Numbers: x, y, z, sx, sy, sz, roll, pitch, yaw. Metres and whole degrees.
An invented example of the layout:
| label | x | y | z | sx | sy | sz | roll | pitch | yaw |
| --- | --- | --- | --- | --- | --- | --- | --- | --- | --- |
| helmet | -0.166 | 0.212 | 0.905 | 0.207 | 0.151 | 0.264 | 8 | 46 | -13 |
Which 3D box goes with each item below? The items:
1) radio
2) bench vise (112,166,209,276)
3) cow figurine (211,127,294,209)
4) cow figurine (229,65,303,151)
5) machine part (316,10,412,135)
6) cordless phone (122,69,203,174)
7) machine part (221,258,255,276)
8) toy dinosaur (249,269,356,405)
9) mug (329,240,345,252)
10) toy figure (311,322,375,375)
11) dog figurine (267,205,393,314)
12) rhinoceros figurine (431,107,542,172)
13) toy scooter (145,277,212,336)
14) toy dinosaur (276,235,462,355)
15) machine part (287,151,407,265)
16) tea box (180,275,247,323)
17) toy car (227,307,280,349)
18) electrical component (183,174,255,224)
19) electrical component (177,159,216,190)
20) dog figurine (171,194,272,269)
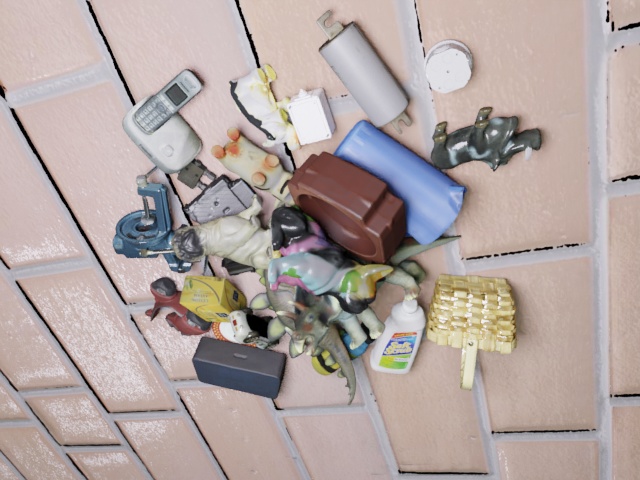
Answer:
| label | x | y | z | sx | sy | sz | roll | pitch | yaw |
| --- | --- | --- | --- | --- | --- | --- | --- | --- | --- |
| radio | -0.205 | 0.331 | 1.387 | 0.230 | 0.073 | 0.131 | 12 | 139 | 7 |
| bench vise | -0.345 | -0.033 | 1.162 | 0.224 | 0.129 | 0.240 | 7 | 129 | 5 |
| cow figurine | -0.108 | -0.128 | 1.051 | 0.195 | 0.127 | 0.085 | 34 | 87 | 7 |
| cow figurine | -0.101 | -0.232 | 1.001 | 0.098 | 0.068 | 0.167 | -17 | 115 | 29 |
| machine part | 0.077 | -0.281 | 0.922 | 0.079 | 0.079 | 0.243 | -30 | 114 | 28 |
| cordless phone | -0.271 | -0.230 | 1.035 | 0.184 | 0.089 | 0.146 | -32 | 111 | 24 |
| machine part | -0.202 | 0.023 | 1.214 | 0.084 | 0.039 | 0.138 | -5 | 123 | 22 |
| toy dinosaur | -0.028 | 0.164 | 1.197 | 0.198 | 0.105 | 0.471 | -35 | 92 | 30 |
| mug | -0.002 | -0.003 | 1.101 | 0.081 | 0.107 | 0.110 | -46 | 67 | 26 |
| toy figure | 0.052 | 0.257 | 1.279 | 0.180 | 0.089 | 0.082 | -38 | 75 | 35 |
| dog figurine | 0.017 | 0.034 | 0.962 | 0.219 | 0.191 | 0.108 | 4 | 159 | -5 |
| rhinoceros figurine | 0.290 | -0.169 | 0.951 | 0.190 | 0.073 | 0.112 | -9 | 119 | 18 |
| toy scooter | -0.363 | 0.181 | 1.334 | 0.183 | 0.075 | 0.135 | 44 | 121 | -14 |
| toy dinosaur | 0.088 | 0.075 | 1.068 | 0.192 | 0.405 | 0.131 | 45 | 163 | -3 |
| machine part | 0.052 | -0.055 | 0.957 | 0.202 | 0.087 | 0.200 | 33 | 165 | 23 |
| tea box | -0.241 | 0.139 | 1.233 | 0.098 | 0.068 | 0.169 | 2 | 157 | 13 |
| toy car | -0.151 | 0.208 | 1.248 | 0.056 | 0.073 | 0.201 | -25 | 156 | 10 |
| electrical component | -0.196 | -0.068 | 1.115 | 0.134 | 0.058 | 0.114 | -39 | 113 | 4 |
| electrical component | -0.268 | -0.142 | 1.127 | 0.094 | 0.021 | 0.063 | 34 | 124 | -9 |
| dog figurine | -0.179 | 0.018 | 1.077 | 0.191 | 0.121 | 0.172 | -23 | 113 | 13 |
